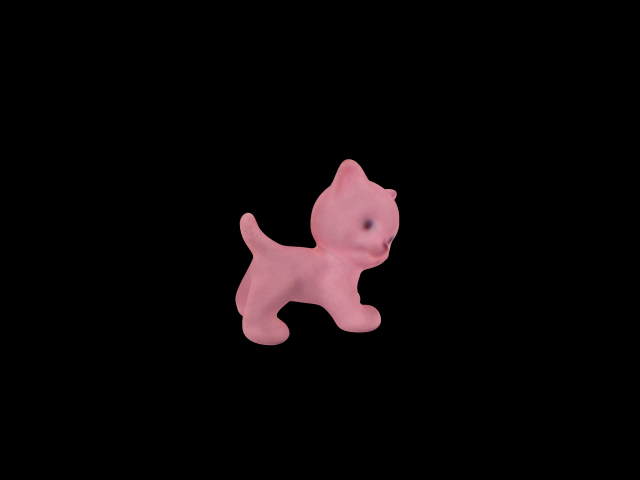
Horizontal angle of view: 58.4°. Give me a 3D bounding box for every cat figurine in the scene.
[{"bbox_3d":[0.004,0.001,0.400,0.128,0.118,0.067,-6,17,-19],"label":"cat figurine"}]
